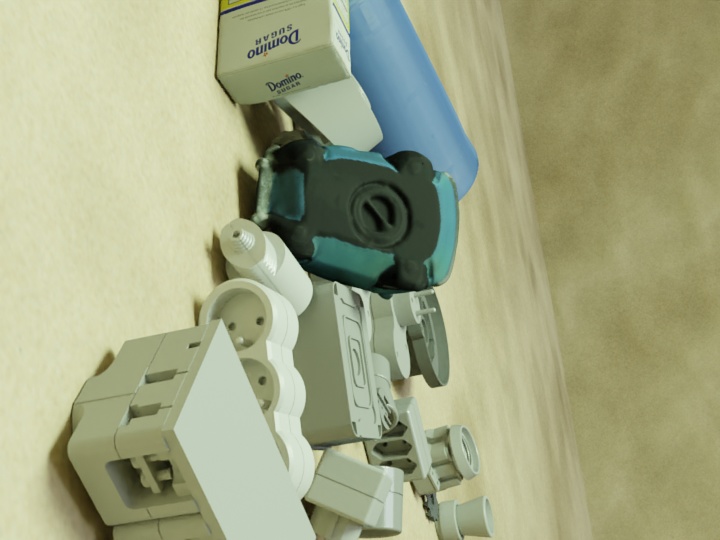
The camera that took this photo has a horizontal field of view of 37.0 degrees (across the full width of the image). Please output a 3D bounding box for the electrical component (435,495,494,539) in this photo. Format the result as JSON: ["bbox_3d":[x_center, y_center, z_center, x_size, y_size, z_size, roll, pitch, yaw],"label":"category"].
[{"bbox_3d":[0.112,0.266,1.149,0.045,0.055,0.045,-12,90,-75],"label":"electrical component"}]

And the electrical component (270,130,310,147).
[{"bbox_3d":[-0.048,-0.082,0.865,0.061,0.035,0.035,64,20,-49],"label":"electrical component"}]

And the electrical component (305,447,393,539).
[{"bbox_3d":[-0.014,0.173,0.764,0.065,0.047,0.076,68,44,-74],"label":"electrical component"}]

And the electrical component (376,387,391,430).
[{"bbox_3d":[-0.002,0.114,0.862,0.040,0.046,0.040,-12,90,-75],"label":"electrical component"}]

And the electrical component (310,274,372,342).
[{"bbox_3d":[0.000,0.000,0.903,0.052,0.074,0.138,60,23,-50],"label":"electrical component"}]

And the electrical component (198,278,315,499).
[{"bbox_3d":[-0.058,0.079,0.668,0.074,0.052,0.138,37,43,-69],"label":"electrical component"}]

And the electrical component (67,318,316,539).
[{"bbox_3d":[-0.081,0.114,0.537,0.089,0.062,0.150,-76,151,-59],"label":"electrical component"}]

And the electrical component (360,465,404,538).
[{"bbox_3d":[0.007,0.180,0.832,0.055,0.055,0.047,49,36,-62],"label":"electrical component"}]

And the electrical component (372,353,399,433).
[{"bbox_3d":[0.010,0.104,0.927,0.065,0.044,0.044,-92,163,-48],"label":"electrical component"}]

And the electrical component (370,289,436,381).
[{"bbox_3d":[0.035,0.035,1.004,0.052,0.074,0.138,52,30,-59],"label":"electrical component"}]

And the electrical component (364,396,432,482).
[{"bbox_3d":[0.036,0.148,0.975,0.076,0.047,0.065,-46,123,-72],"label":"electrical component"}]

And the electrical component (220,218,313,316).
[{"bbox_3d":[-0.066,-0.002,0.719,0.081,0.043,0.043,58,25,-53],"label":"electrical component"}]

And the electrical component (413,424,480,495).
[{"bbox_3d":[0.087,0.191,1.098,0.058,0.057,0.078,63,19,-20],"label":"electrical component"}]

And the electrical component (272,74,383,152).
[{"bbox_3d":[-0.029,-0.127,0.846,0.099,0.064,0.099,56,-3,4],"label":"electrical component"}]

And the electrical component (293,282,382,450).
[{"bbox_3d":[-0.028,0.071,0.777,0.078,0.057,0.113,30,50,-70],"label":"electrical component"}]
